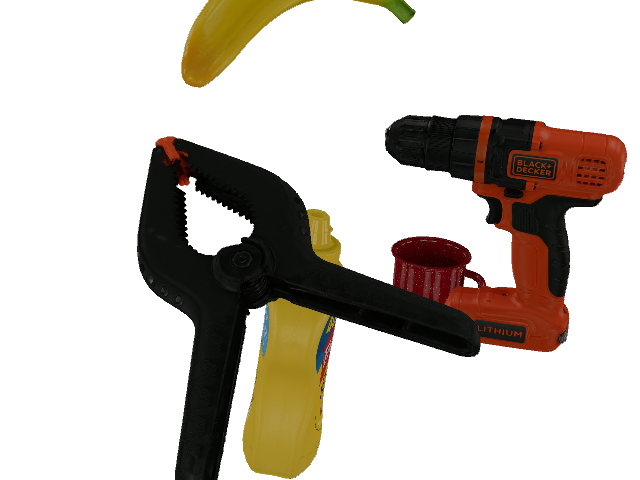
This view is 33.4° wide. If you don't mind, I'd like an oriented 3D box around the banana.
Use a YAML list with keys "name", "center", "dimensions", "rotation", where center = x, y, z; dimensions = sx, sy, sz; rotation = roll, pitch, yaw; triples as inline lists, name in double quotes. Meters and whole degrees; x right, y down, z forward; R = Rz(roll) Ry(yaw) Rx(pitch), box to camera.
- name: "banana"
  center: [-0.018, -0.157, 0.697]
  dimensions: [0.197, 0.069, 0.037]
  rotation: [-24, -9, -33]

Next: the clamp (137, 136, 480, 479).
- name: "clamp"
  center: [-0.027, 0.019, 0.560]
  dimensions: [0.164, 0.210, 0.036]
  rotation: [-22, -33, -8]

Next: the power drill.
- name: "power drill"
  center: [0.138, -0.008, 0.852]
  dimensions: [0.184, 0.188, 0.057]
  rotation: [9, 29, 14]

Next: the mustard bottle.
- name: "mustard bottle"
  center: [-0.017, 0.068, 0.768]
  dimensions: [0.058, 0.192, 0.096]
  rotation: [11, 24, 4]

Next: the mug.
- name: "mug"
  center: [0.137, 0.053, 1.243]
  dimensions: [0.117, 0.081, 0.093]
  rotation: [13, 25, 21]
